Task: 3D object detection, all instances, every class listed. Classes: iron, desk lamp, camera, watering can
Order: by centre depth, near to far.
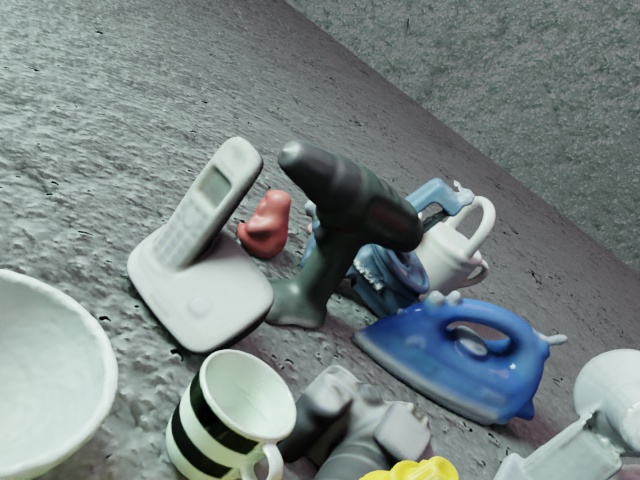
[{"bbox_3d":[0.028,0.187,0.482,0.143,0.100,0.137,40,25,11],"label":"camera"},{"bbox_3d":[0.302,0.225,0.618,0.117,0.213,0.204,43,26,18],"label":"desk lamp"},{"bbox_3d":[0.185,0.129,0.732,0.259,0.141,0.118,26,26,-17],"label":"iron"},{"bbox_3d":[0.195,0.013,0.890,0.173,0.194,0.100,13,32,-38],"label":"watering can"}]

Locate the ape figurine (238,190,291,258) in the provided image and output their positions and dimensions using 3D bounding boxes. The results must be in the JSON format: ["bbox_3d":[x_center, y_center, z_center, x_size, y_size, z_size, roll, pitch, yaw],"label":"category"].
[{"bbox_3d":[-0.069,-0.027,0.756,0.076,0.092,0.078,42,26,16],"label":"ape figurine"}]

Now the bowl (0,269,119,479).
[{"bbox_3d":[-0.222,0.096,0.363,0.168,0.074,0.167,28,25,-14],"label":"bowl"}]

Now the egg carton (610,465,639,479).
[{"bbox_3d":[0.410,0.350,0.702,0.108,0.069,0.150,10,34,-43],"label":"egg carton"}]

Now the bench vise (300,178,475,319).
[{"bbox_3d":[0.086,-0.005,0.756,0.208,0.219,0.121,25,26,-21],"label":"bench vise"}]

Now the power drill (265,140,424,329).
[{"bbox_3d":[0.006,0.002,0.656,0.230,0.208,0.075,12,33,-40],"label":"power drill"}]

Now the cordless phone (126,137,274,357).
[{"bbox_3d":[-0.094,0.006,0.553,0.147,0.185,0.094,44,26,20],"label":"cordless phone"}]

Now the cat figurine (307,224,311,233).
[{"bbox_3d":[0.040,-0.036,0.876,0.128,0.117,0.067,23,27,-24],"label":"cat figurine"}]
